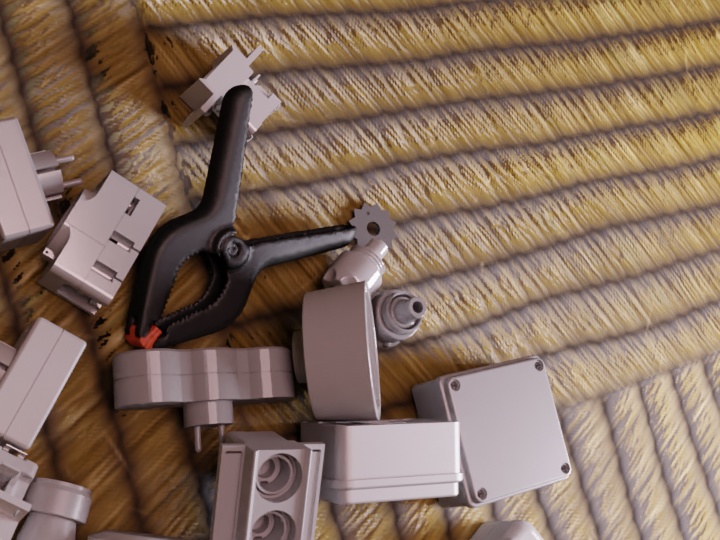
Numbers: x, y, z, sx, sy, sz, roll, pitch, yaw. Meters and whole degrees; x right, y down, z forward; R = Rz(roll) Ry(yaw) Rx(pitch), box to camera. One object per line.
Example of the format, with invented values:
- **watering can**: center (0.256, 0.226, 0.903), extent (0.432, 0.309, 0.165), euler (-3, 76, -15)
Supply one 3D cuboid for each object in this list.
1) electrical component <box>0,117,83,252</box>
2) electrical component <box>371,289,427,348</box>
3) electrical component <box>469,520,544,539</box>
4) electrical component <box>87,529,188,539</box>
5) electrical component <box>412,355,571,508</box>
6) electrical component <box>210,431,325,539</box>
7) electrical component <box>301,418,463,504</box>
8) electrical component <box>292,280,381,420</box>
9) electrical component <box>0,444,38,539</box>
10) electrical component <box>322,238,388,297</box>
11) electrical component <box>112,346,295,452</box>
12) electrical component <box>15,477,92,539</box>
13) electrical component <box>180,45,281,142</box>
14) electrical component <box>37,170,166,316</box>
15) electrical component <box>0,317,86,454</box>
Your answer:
- **electrical component**: center (-0.238, -0.064, 0.772), extent (0.076, 0.047, 0.083), euler (-18, 87, -32)
- **electrical component**: center (0.032, 0.037, 0.888), extent (0.048, 0.062, 0.048), euler (8, 74, -28)
- **electrical component**: center (0.112, 0.251, 0.877), extent (0.095, 0.059, 0.053), euler (-43, 99, -31)
- **electrical component**: center (-0.148, 0.206, 0.732), extent (0.080, 0.080, 0.051), euler (14, 76, -26)
- **electrical component**: center (0.111, 0.136, 0.909), extent (0.109, 0.056, 0.108), euler (-9, 81, -31)
- **electrical component**: center (-0.074, 0.180, 0.773), extent (0.079, 0.063, 0.121), euler (4, 95, -28)
- **electrical component**: center (0.016, 0.147, 0.838), extent (0.113, 0.078, 0.057), euler (2, 84, -29)
- **electrical component**: center (-0.020, 0.064, 0.829), extent (0.060, 0.108, 0.108), euler (-6, 78, 4)
- **electrical component**: center (-0.244, 0.151, 0.700), extent (0.042, 0.081, 0.063), euler (33, 41, -18)
- **electrical component**: center (0.000, 0.000, 0.891), extent (0.043, 0.043, 0.062), euler (45, 59, -12)
- **electrical component**: center (-0.113, 0.097, 0.796), extent (0.138, 0.052, 0.073), euler (1, 76, -29)
- **electrical component**: center (-0.209, 0.172, 0.727), extent (0.045, 0.045, 0.055), euler (21, 67, -23)
- **electrical component**: center (-0.103, -0.139, 0.872), extent (0.064, 0.042, 0.081), euler (45, 60, -16)
- **electrical component**: center (-0.192, -0.022, 0.785), extent (0.056, 0.050, 0.089), euler (34, 63, -18)
- **electrical component**: center (-0.244, 0.070, 0.733), extent (0.076, 0.047, 0.083), euler (33, 63, -18)
